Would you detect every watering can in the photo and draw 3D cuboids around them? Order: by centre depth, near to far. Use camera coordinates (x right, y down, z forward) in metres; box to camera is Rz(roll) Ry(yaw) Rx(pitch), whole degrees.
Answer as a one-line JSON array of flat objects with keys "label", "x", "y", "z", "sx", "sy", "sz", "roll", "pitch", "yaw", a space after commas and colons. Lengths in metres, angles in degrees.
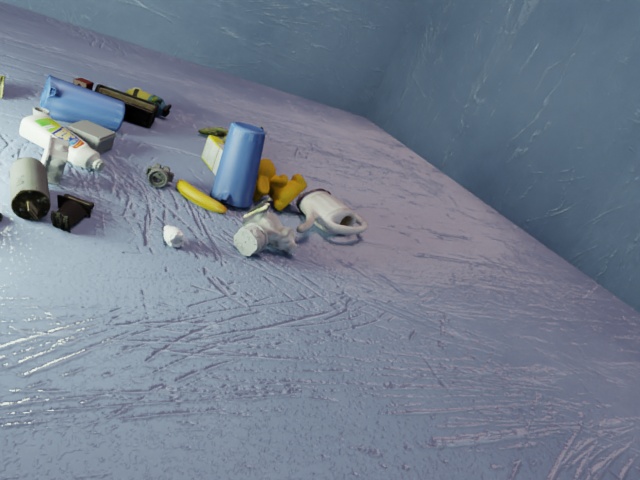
[{"label": "watering can", "x": 0.005, "y": -0.084, "z": 1.667, "sx": 0.348, "sy": 0.102, "sz": 0.227, "roll": -1, "pitch": 31, "yaw": -46}]

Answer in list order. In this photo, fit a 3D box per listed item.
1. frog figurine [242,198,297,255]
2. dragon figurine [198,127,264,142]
[{"label": "frog figurine", "x": -0.138, "y": -0.021, "z": 1.426, "sx": 0.158, "sy": 0.123, "sz": 0.138, "roll": 61, "pitch": -13, "yaw": -13}, {"label": "dragon figurine", "x": -0.378, "y": -0.409, "z": 2.073, "sx": 0.243, "sy": 0.121, "sz": 0.414, "roll": 13, "pitch": 16, "yaw": 20}]
